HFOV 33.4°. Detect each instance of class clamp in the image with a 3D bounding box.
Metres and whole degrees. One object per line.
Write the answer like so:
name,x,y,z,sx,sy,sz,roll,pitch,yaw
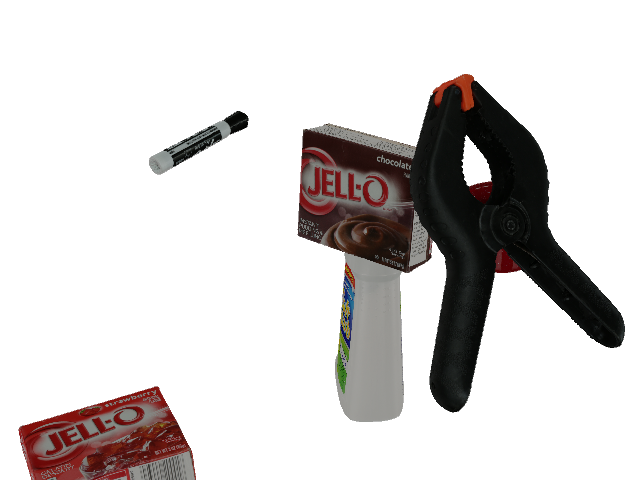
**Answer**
clamp,0.085,0.002,0.560,0.120,0.171,0.039,-27,3,-28

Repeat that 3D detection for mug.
mug,0.217,-0.019,1.249,0.093,0.081,0.117,20,33,38

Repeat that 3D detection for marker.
marker,-0.115,-0.097,1.034,0.020,0.020,0.120,0,27,48

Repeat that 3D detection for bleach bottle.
bleach bottle,0.049,0.054,1.018,0.068,0.251,0.102,-3,37,-3

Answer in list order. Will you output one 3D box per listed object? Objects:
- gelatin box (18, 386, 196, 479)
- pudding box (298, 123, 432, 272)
gelatin box,-0.126,0.125,0.626,0.089,0.030,0.073,-14,27,-18
pudding box,0.036,-0.035,0.828,0.114,0.090,0.039,18,26,33
